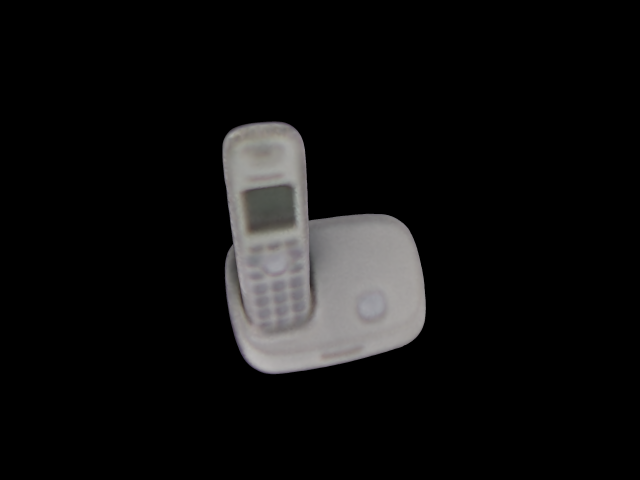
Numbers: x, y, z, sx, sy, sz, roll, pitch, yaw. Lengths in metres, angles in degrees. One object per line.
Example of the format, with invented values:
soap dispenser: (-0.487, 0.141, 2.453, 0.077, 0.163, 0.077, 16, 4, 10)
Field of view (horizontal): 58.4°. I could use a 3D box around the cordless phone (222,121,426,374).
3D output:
cordless phone: (0.004, 0.001, 0.400, 0.148, 0.185, 0.094, -11, 43, -12)
